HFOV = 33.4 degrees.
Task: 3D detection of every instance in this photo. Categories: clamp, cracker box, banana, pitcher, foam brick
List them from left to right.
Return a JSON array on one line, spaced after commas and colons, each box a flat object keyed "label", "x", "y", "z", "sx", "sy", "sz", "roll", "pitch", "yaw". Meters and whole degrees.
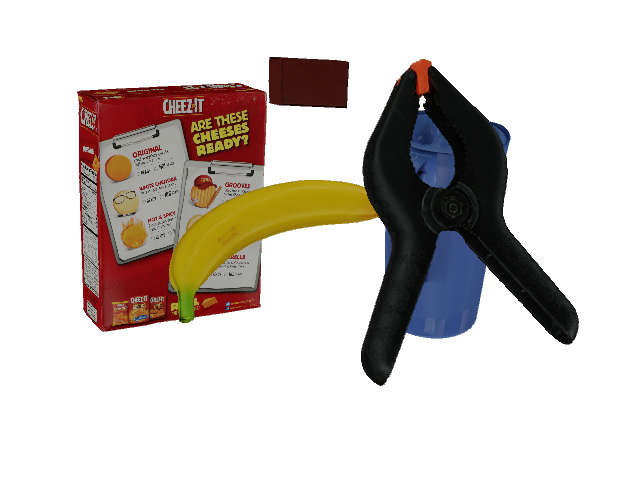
[{"label": "cracker box", "x": -0.138, "y": -0.035, "z": 0.995, "sx": 0.163, "sy": 0.214, "sz": 0.072, "roll": -7, "pitch": 19, "yaw": -29}, {"label": "banana", "x": -0.041, "y": -0.007, "z": 0.806, "sx": 0.197, "sy": 0.069, "sz": 0.037, "roll": -30, "pitch": -11, "yaw": -26}, {"label": "foam brick", "x": -0.013, "y": -0.172, "z": 1.162, "sx": 0.078, "sy": 0.051, "sz": 0.053, "roll": 0, "pitch": 11, "yaw": -17}, {"label": "clamp", "x": 0.058, "y": -0.007, "z": 0.571, "sx": 0.120, "sy": 0.171, "sz": 0.039, "roll": -19, "pitch": -4, "yaw": -17}, {"label": "pitcher", "x": 0.127, "y": -0.012, "z": 1.189, "sx": 0.149, "sy": 0.243, "sz": 0.145, "roll": -5, "pitch": 27, "yaw": -14}]
